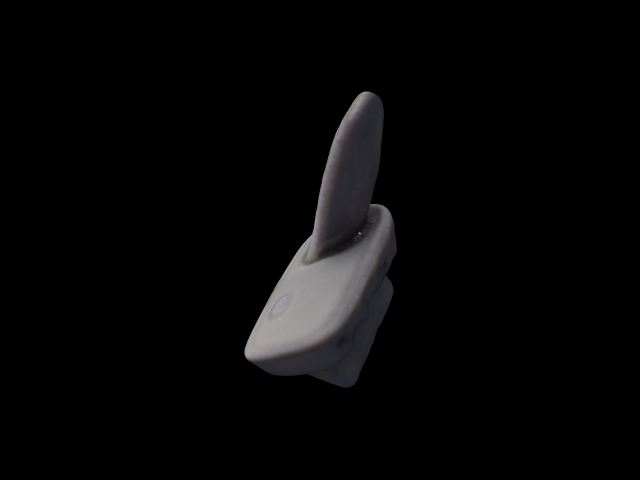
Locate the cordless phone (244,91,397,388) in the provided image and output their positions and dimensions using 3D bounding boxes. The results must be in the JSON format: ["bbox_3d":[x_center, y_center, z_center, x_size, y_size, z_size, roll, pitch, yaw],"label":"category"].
[{"bbox_3d":[0.004,0.001,0.400,0.094,0.185,0.148,13,47,13],"label":"cordless phone"}]
